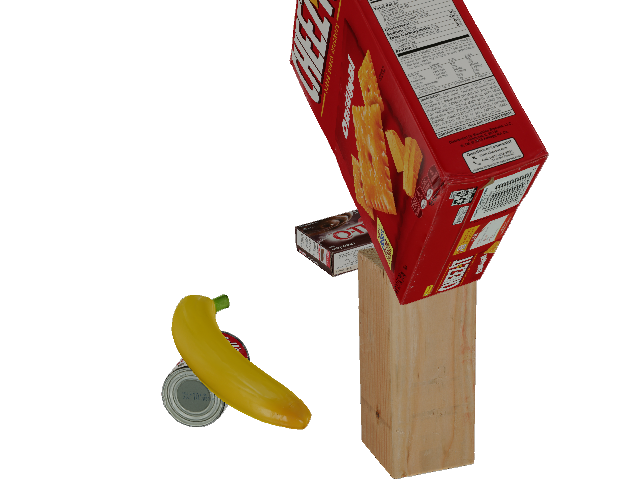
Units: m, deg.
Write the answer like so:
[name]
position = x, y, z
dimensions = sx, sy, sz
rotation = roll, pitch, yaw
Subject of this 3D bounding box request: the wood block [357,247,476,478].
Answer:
[wood block]
position = 0.093, 0.113, 1.042
dimensions = 0.090, 0.206, 0.091
rotation = -7, 18, -18

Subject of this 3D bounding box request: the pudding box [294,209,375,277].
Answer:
[pudding box]
position = 0.038, 0.000, 1.327
dimensions = 0.113, 0.039, 0.090
rotation = -18, 29, -26

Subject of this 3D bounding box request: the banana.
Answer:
[banana]
position = -0.074, 0.088, 0.840
dimensions = 0.069, 0.037, 0.198
rotation = -8, 30, -22

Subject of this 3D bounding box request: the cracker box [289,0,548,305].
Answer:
[cracker box]
position = 0.049, -0.089, 0.689
dimensions = 0.072, 0.214, 0.164
rotation = -18, -24, -15

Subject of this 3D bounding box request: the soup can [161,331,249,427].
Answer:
[soup can]
position = -0.118, 0.143, 1.106
dimensions = 0.068, 0.068, 0.102
rotation = 0, 16, 11
